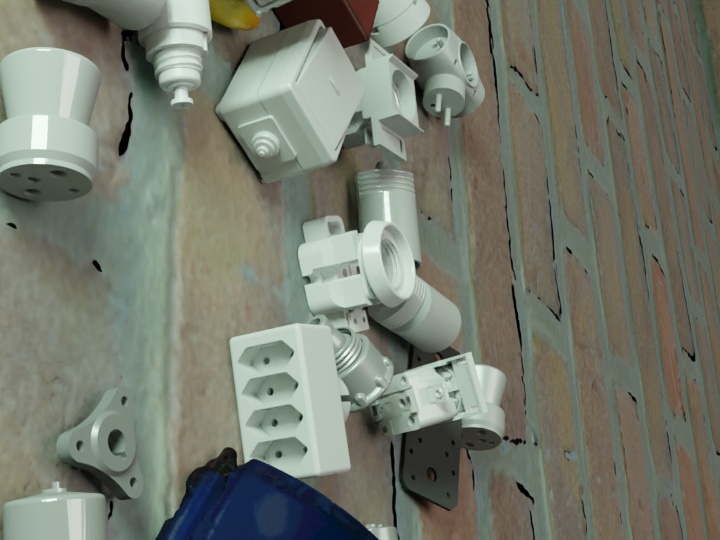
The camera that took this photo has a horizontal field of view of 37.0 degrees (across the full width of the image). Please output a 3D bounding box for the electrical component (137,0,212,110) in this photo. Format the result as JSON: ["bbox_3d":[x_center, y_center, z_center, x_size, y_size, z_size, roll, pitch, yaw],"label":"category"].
[{"bbox_3d":[-0.100,-0.126,0.584,0.040,0.040,0.078,13,67,-61],"label":"electrical component"}]

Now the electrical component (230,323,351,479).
[{"bbox_3d":[-0.030,0.077,0.618,0.076,0.047,0.083,10,69,-62],"label":"electrical component"}]

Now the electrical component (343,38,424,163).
[{"bbox_3d":[0.007,-0.117,0.765,0.042,0.064,0.081,23,58,-58],"label":"electrical component"}]

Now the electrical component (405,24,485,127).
[{"bbox_3d":[0.075,-0.161,0.943,0.077,0.044,0.079,49,37,-44],"label":"electrical component"}]

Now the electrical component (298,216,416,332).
[{"bbox_3d":[0.000,0.000,0.704,0.058,0.057,0.078,-6,83,-64],"label":"electrical component"}]

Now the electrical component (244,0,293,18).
[{"bbox_3d":[-0.051,-0.196,0.611,0.096,0.062,0.061,47,29,-51],"label":"electrical component"}]

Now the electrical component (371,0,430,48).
[{"bbox_3d":[0.020,-0.211,0.849,0.047,0.055,0.055,53,35,-33],"label":"electrical component"}]

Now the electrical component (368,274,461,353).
[{"bbox_3d":[0.037,0.027,0.779,0.081,0.043,0.043,35,48,-52],"label":"electrical component"}]

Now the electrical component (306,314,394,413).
[{"bbox_3d":[-0.012,0.055,0.671,0.062,0.048,0.048,53,34,-26],"label":"electrical component"}]

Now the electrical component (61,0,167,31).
[{"bbox_3d":[-0.132,-0.147,0.533,0.065,0.044,0.044,1,77,-58],"label":"electrical component"}]

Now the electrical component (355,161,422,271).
[{"bbox_3d":[0.020,-0.040,0.778,0.043,0.043,0.081,25,56,-58],"label":"electrical component"}]

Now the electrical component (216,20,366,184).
[{"bbox_3d":[-0.041,-0.102,0.667,0.061,0.061,0.096,58,32,-33],"label":"electrical component"}]

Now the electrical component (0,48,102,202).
[{"bbox_3d":[-0.138,-0.063,0.475,0.045,0.045,0.055,29,53,-56],"label":"electrical component"}]

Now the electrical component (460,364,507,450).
[{"bbox_3d":[0.093,0.109,0.850,0.045,0.045,0.055,49,38,-43],"label":"electrical component"}]

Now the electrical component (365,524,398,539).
[{"bbox_3d":[0.010,0.188,0.653,0.044,0.044,0.065,27,49,-57],"label":"electrical component"}]

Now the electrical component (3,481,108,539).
[{"bbox_3d":[-0.120,0.123,0.427,0.040,0.040,0.078,19,62,-60],"label":"electrical component"}]

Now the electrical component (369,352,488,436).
[{"bbox_3d":[0.044,0.086,0.736,0.064,0.081,0.042,-9,80,-40],"label":"electrical component"}]
